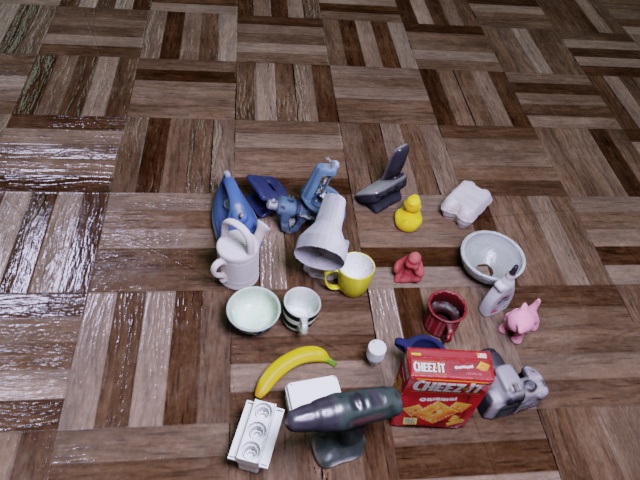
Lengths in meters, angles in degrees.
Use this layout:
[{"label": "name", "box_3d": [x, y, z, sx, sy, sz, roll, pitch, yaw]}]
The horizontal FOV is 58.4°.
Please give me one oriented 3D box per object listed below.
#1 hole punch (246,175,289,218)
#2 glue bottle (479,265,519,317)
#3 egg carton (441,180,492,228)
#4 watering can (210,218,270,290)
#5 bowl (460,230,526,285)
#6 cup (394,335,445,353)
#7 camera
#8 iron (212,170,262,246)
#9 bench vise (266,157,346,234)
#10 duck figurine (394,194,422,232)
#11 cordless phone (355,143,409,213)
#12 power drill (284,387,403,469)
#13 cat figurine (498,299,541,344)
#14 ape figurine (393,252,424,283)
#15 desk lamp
[{"label": "hole punch", "box_3d": [-0.142, -0.132, 1.554, 0.101, 0.091, 0.108, -22, 55, -24]}, {"label": "glue bottle", "box_3d": [0.435, 0.115, 1.360, 0.078, 0.173, 0.037, -22, 55, -24]}, {"label": "egg carton", "box_3d": [0.413, -0.104, 1.617, 0.107, 0.069, 0.150, 34, 53, 21]}, {"label": "watering can", "box_3d": [-0.190, 0.017, 1.349, 0.101, 0.194, 0.173, 17, 49, 7]}, {"label": "bowl", "box_3d": [0.436, 0.058, 1.476, 0.167, 0.075, 0.167, 4, 49, -4]}, {"label": "cup", "box_3d": [0.211, 0.263, 1.254, 0.117, 0.095, 0.092, 24, 50, 13]}, {"label": "camera", "box_3d": [0.401, 0.299, 1.244, 0.143, 0.101, 0.136, -10, 51, -15]}, {"label": "iron", "box_3d": [-0.226, -0.096, 1.479, 0.119, 0.141, 0.257, -11, 51, -16]}, {"label": "bench vise", "box_3d": [-0.024, -0.106, 1.462, 0.208, 0.220, 0.121, -20, 54, -22]}, {"label": "duck figurine", "box_3d": [0.247, -0.080, 1.564, 0.077, 0.086, 0.105, 19, 49, 9]}, {"label": "cordless phone", "box_3d": [0.178, -0.179, 1.575, 0.148, 0.185, 0.094, -35, 61, -31]}, {"label": "power drill", "box_3d": [0.039, 0.351, 1.079, 0.230, 0.208, 0.075, -13, 52, -18]}, {"label": "cat figurine", "box_3d": [0.477, 0.183, 1.343, 0.128, 0.118, 0.067, -32, 60, -30]}, {"label": "ape figurine", "box_3d": [0.227, 0.064, 1.431, 0.077, 0.092, 0.076, 34, 53, 21]}, {"label": "desk lamp", "box_3d": [0.013, 0.005, 1.374, 0.118, 0.213, 0.203, 13, 49, 4]}]
